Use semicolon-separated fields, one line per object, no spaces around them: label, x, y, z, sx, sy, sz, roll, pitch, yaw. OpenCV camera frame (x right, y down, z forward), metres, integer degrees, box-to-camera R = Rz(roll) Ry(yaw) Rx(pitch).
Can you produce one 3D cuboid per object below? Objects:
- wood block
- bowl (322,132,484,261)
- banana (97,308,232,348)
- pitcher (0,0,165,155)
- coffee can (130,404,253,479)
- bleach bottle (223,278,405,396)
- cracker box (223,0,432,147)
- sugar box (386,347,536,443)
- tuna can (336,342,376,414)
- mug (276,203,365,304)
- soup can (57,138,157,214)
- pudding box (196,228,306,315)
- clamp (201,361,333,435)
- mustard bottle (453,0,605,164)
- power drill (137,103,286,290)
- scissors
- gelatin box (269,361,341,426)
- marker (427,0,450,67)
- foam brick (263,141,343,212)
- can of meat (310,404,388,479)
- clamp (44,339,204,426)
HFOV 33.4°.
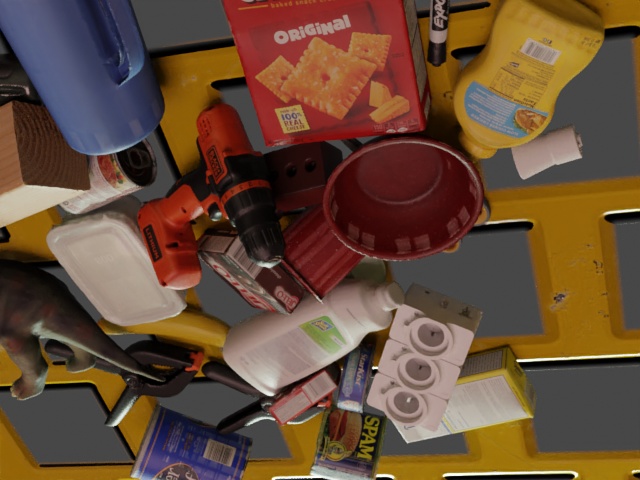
wood block;-0.352;-0.068;1.138;0.206;0.090;0.090;-18;168;34
bowl;0.082;-0.054;1.080;0.162;0.055;0.162;0;132;-1
banana;-0.186;0.110;1.333;0.198;0.037;0.070;11;133;3
pitcher;-0.226;-0.198;0.999;0.145;0.149;0.243;-12;132;7
coffee can;-0.175;0.295;1.453;0.140;0.102;0.103;21;133;-6
bleach bottle;0.002;0.106;1.244;0.251;0.068;0.102;-26;124;39
cracker box;0.006;-0.195;0.990;0.164;0.072;0.213;-3;130;15
sugar box;0.168;0.193;1.321;0.176;0.048;0.093;-15;124;29
tuna can;0.044;0.166;1.297;0.034;0.086;0.086;11;133;6
mug;-0.008;0.001;1.156;0.081;0.117;0.093;-44;148;-3
soup can;-0.237;-0.073;1.158;0.102;0.068;0.068;-20;124;28
pudding box;-0.082;0.036;1.215;0.113;0.039;0.090;47;157;-25
clamp;-0.069;0.215;1.398;0.171;0.039;0.120;7;131;7
mustard bottle;0.180;-0.144;1.005;0.096;0.058;0.192;21;132;-6
power drill;-0.114;-0.022;1.121;0.057;0.184;0.188;0;151;-41
scissors;0.105;-0.063;1.124;0.096;0.016;0.201;-22;123;27
gelatin box;-0.017;0.186;1.317;0.089;0.073;0.030;-36;91;10
marker;0.110;-0.213;0.985;0.020;0.020;0.121;5;132;8
foam brick;-0.019;-0.066;1.112;0.078;0.053;0.051;-14;162;23
can of meat;0.038;0.266;1.379;0.084;0.102;0.057;12;134;5
clamp;-0.250;0.169;1.402;0.210;0.036;0.164;-19;123;29
